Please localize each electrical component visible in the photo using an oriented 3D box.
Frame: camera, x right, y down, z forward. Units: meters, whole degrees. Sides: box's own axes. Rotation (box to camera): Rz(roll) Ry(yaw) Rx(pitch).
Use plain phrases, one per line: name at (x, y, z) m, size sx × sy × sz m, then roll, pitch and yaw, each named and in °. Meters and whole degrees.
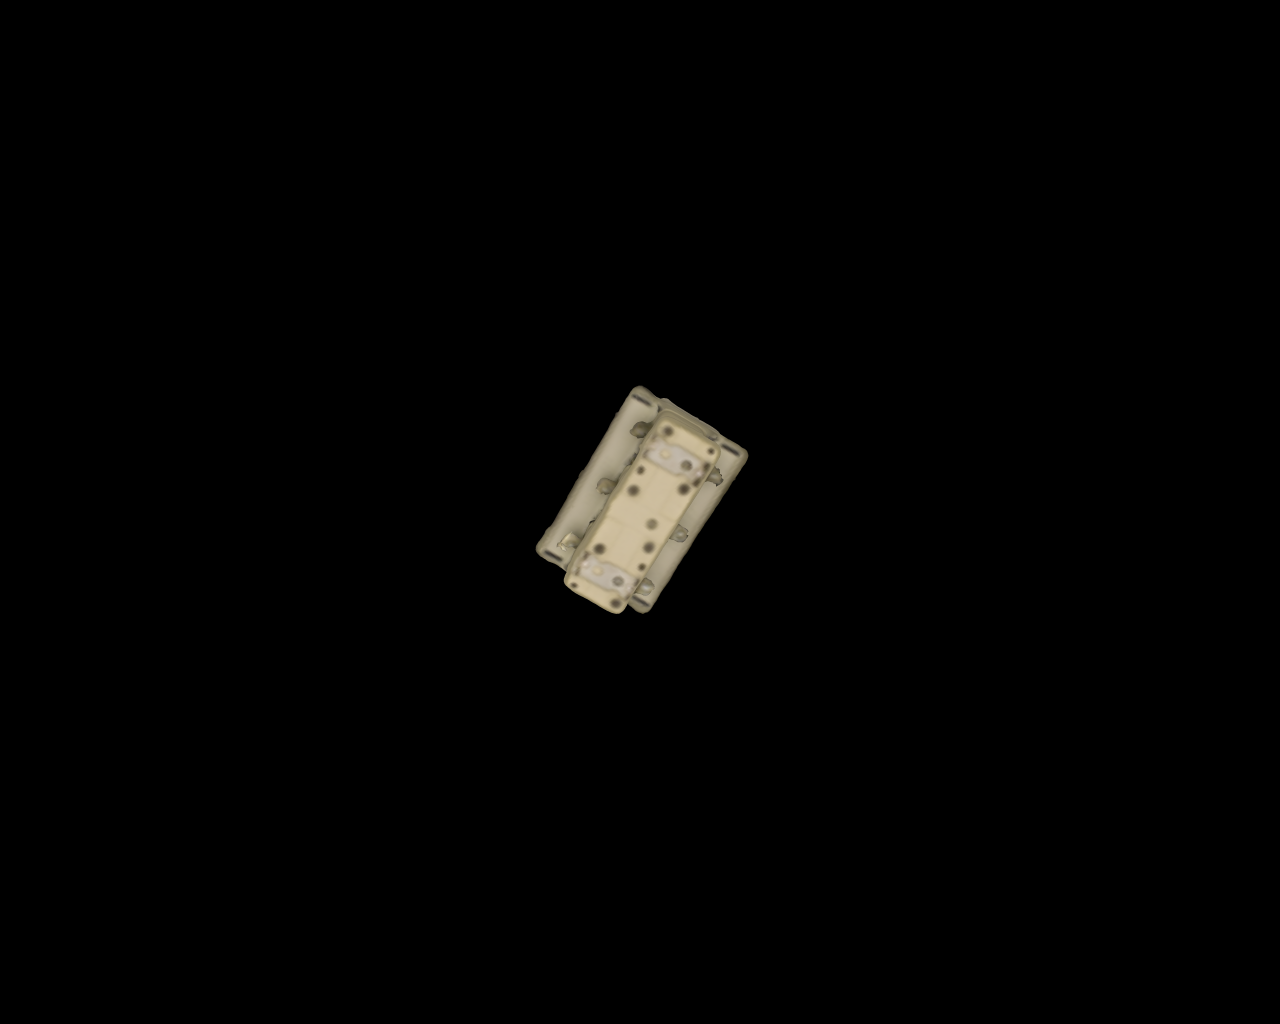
electrical component at (0.001, -0.003, 0.650) m, size 0.079 × 0.121 × 0.063 m, roll 31°, pitch 11°, yaw -7°
